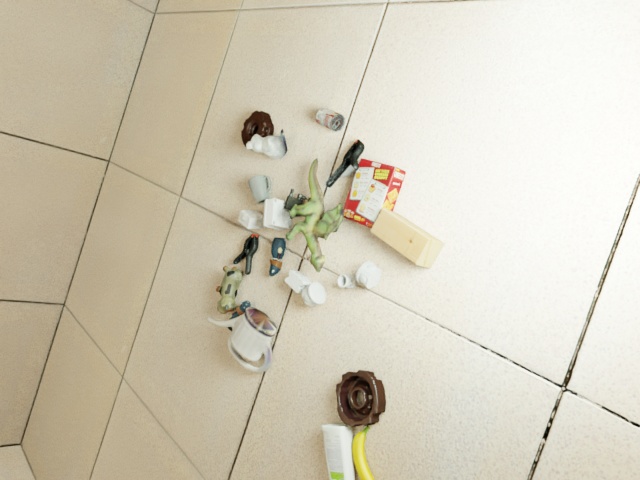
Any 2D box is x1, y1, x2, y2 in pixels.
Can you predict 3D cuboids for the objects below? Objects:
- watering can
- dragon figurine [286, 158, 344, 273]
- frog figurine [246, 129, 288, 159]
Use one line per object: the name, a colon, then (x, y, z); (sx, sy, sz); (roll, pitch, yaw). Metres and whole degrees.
watering can: (-0.300, 0.353, 2.005); (0.351, 0.222, 0.104); (40, 19, 24)
dragon figurine: (0.006, -0.092, 1.833); (0.122, 0.411, 0.243); (12, -2, -42)
frog figurine: (-0.217, -0.381, 2.104); (0.160, 0.122, 0.138); (-18, 11, -9)
